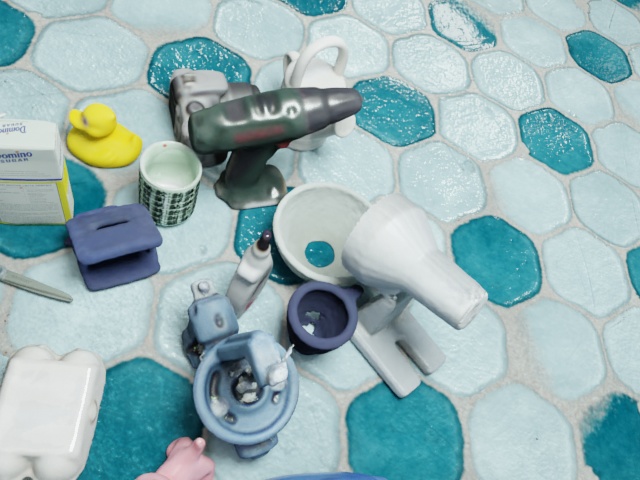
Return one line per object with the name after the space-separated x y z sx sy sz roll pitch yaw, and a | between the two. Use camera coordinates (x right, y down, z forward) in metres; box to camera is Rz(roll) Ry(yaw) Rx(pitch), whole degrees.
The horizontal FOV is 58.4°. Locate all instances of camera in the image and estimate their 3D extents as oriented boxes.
-0.154 -0.200 0.877 0.137 0.100 0.143 -9 64 -22 | camera

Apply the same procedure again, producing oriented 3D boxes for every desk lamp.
0.112 0.070 0.741 0.118 0.213 0.203 -32 75 -30 | desk lamp

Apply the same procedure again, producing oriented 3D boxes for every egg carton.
-0.297 0.189 0.624 0.107 0.069 0.150 8 59 -14 | egg carton

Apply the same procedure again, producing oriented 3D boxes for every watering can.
-0.005 -0.230 0.888 0.173 0.194 0.101 40 57 7 | watering can

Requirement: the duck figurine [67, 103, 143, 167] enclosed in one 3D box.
-0.305 -0.155 0.810 0.105 0.086 0.077 12 58 -11 | duck figurine

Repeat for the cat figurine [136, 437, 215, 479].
-0.163 0.261 0.597 0.067 0.117 0.128 38 57 6 | cat figurine

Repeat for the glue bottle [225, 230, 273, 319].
-0.083 0.036 0.721 0.037 0.173 0.078 30 56 1 | glue bottle

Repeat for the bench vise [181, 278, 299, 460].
-0.101 0.131 0.632 0.207 0.219 0.122 46 58 11 | bench vise

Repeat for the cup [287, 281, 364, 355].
0.003 0.106 0.755 0.118 0.095 0.091 -33 75 -31 | cup

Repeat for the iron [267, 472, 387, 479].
-0.029 0.303 0.603 0.259 0.141 0.118 4 60 -16 | iron

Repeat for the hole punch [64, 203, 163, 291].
-0.265 -0.002 0.732 0.109 0.091 0.101 -17 68 -26 | hole punch

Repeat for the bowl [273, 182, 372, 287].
0.008 0.003 0.829 0.168 0.074 0.167 8 59 -14 | bowl

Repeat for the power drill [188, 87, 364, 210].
-0.071 -0.131 0.800 0.230 0.208 0.075 -10 64 -23 | power drill
